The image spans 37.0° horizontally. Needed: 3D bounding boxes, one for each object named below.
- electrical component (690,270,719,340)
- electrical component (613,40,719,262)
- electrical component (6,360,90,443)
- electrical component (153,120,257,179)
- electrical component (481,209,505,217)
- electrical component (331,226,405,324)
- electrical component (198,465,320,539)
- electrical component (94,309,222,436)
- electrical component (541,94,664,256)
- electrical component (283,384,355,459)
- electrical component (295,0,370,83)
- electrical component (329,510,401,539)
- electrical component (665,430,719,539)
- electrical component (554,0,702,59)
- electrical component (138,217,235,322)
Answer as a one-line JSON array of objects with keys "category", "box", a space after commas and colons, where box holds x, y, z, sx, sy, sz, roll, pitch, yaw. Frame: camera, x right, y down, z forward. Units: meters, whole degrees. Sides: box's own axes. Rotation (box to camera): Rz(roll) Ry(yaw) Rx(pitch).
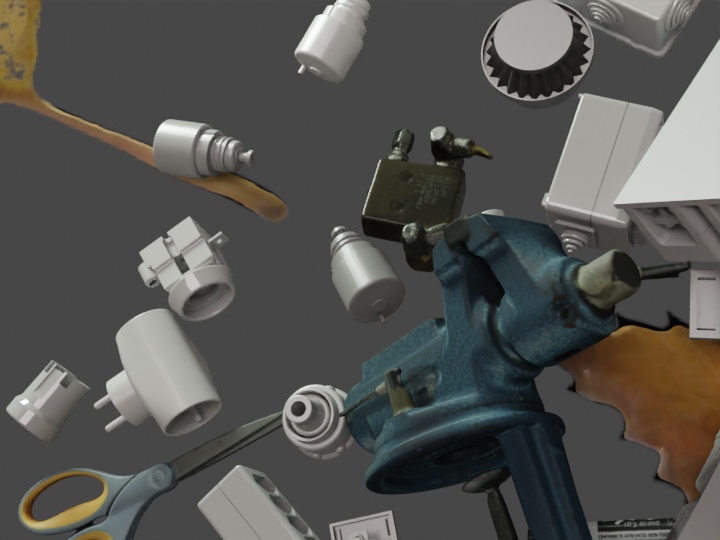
[{"category": "electrical component", "box": [0.236, 0.024, 0.631, 0.081, 0.064, 0.042, 2, 74, 17]}, {"category": "electrical component", "box": [0.246, -0.089, 0.624, 0.186, 0.060, 0.105, -54, 25, -19]}, {"category": "electrical component", "box": [-0.218, 0.092, 0.755, 0.040, 0.040, 0.046, 33, 78, 23]}, {"category": "electrical component", "box": [-0.113, -0.086, 0.780, 0.078, 0.040, 0.040, 10, 76, 18]}, {"category": "electrical component", "box": [0.090, -0.008, 0.695, 0.043, 0.043, 0.062, -13, 69, 12]}, {"category": "electrical component", "box": [0.000, 0.000, 0.721, 0.040, 0.040, 0.078, -33, 49, 4]}, {"category": "electrical component", "box": [-0.071, 0.181, 0.679, 0.076, 0.047, 0.083, -44, 67, -1]}, {"category": "electrical component", "box": [-0.145, 0.080, 0.734, 0.079, 0.044, 0.077, -35, 67, 3]}, {"category": "electrical component", "box": [0.157, -0.052, 0.680, 0.061, 0.061, 0.096, 16, 78, 20]}, {"category": "electrical component", "box": [-0.030, 0.094, 0.687, 0.048, 0.062, 0.048, -5, 72, 15]}, {"category": "electrical component", "box": [-0.015, -0.172, 0.779, 0.040, 0.040, 0.078, 26, 81, 22]}, {"category": "electrical component", "box": [0.005, 0.188, 0.647, 0.042, 0.064, 0.081, -15, 69, 10]}, {"category": "electrical component", "box": [0.230, 0.145, 0.579, 0.105, 0.060, 0.186, 30, 74, 13]}, {"category": "electrical component", "box": [0.188, -0.205, 0.727, 0.100, 0.048, 0.099, 32, 84, 23]}, {"category": "electrical component", "box": [-0.117, 0.002, 0.751, 0.066, 0.048, 0.055, -35, 60, 3]}]
